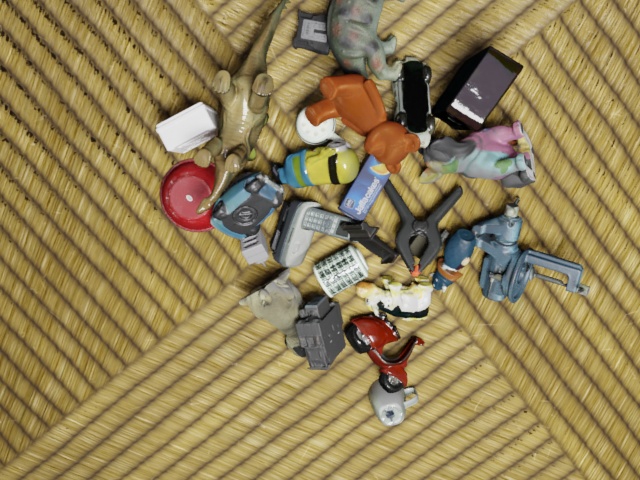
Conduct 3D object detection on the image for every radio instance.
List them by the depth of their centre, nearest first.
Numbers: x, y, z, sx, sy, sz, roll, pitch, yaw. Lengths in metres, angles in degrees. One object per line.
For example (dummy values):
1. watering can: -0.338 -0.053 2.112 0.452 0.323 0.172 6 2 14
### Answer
1. radio: 0.285 -0.277 1.013 0.073 0.229 0.131 33 101 -2

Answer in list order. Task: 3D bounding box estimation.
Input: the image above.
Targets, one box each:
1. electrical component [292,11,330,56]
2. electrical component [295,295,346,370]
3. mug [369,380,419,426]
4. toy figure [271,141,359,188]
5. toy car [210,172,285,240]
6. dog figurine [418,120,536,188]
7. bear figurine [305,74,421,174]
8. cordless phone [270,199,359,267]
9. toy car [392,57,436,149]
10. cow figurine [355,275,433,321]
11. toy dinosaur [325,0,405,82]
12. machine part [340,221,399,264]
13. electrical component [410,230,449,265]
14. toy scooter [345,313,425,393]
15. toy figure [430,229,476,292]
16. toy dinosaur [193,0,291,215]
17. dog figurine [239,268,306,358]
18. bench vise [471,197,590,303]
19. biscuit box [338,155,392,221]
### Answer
1. electrical component: 0.008 -0.413 1.087 0.119 0.048 0.074 14 100 0
2. electrical component: 0.003 0.186 1.117 0.058 0.115 0.134 -7 106 24
3. mug: 0.163 0.360 1.180 0.110 0.107 0.080 -9 100 5
4. toy figure: -0.008 -0.147 1.097 0.180 0.082 0.089 -13 117 21
5. toy car: -0.154 -0.086 1.111 0.109 0.103 0.161 28 118 -38
6. dog figurine: 0.313 -0.162 1.096 0.219 0.191 0.108 -5 75 30
7. bear figurine: 0.083 -0.210 1.006 0.132 0.120 0.196 -25 78 -32
8. cordless phone: -0.002 -0.003 1.146 0.184 0.089 0.146 15 99 -20
9. toy car: 0.185 -0.277 1.074 0.073 0.056 0.201 3 71 -7
10. cow figurine: 0.157 0.129 1.159 0.167 0.068 0.098 -1 106 -6
11. toy dinosaur: 0.075 -0.429 1.026 0.192 0.131 0.404 9 103 -8
12. machine part: 0.112 0.004 1.130 0.138 0.084 0.039 38 61 -31
13. electrical component: 0.218 0.007 1.153 0.078 0.045 0.102 28 99 -9
14. toy scooter: 0.151 0.227 1.173 0.135 0.075 0.184 -35 84 -16
15. toy figure: 0.281 0.048 1.133 0.058 0.064 0.154 12 129 -5
16. toy dinosaur: -0.144 -0.266 1.037 0.105 0.198 0.471 22 93 -3
17. dog figurine: -0.066 0.171 1.127 0.121 0.172 0.190 -32 90 17
18. bench vise: 0.427 0.042 1.093 0.241 0.129 0.223 21 110 33
19. biscuit box: 0.111 -0.136 1.110 0.059 0.063 0.202 30 90 -4
